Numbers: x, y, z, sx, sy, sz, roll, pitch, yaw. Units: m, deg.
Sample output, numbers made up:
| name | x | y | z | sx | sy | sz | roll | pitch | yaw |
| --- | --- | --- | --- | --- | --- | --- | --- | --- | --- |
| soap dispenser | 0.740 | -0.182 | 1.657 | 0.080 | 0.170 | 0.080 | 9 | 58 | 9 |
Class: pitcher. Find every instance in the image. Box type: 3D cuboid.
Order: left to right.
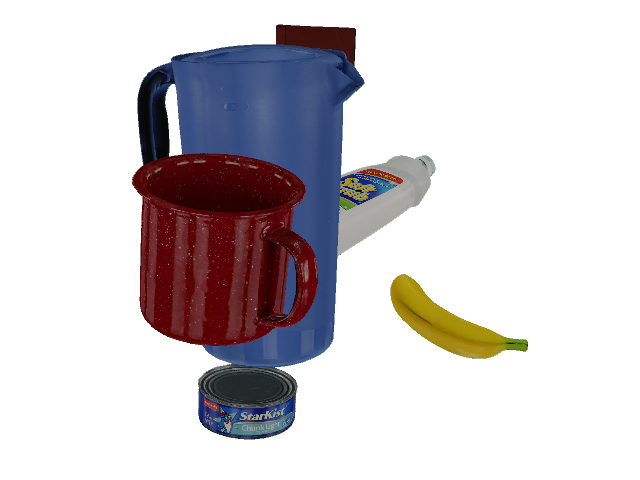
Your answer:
| name | x | y | z | sx | sy | sz | roll | pitch | yaw |
| --- | --- | --- | --- | --- | --- | --- | --- | --- | --- |
| pitcher | -0.055 | -0.031 | 0.839 | 0.144 | 0.243 | 0.149 | -7 | 16 | -22 |

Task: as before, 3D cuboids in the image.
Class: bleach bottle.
| name | x | y | z | sx | sy | sz | roll | pitch | yaw |
| --- | --- | --- | --- | --- | --- | --- | --- | --- | --- |
| bleach bottle | 0.043 | -0.049 | 1.319 | 0.250 | 0.068 | 0.103 | -30 | 44 | -34 |

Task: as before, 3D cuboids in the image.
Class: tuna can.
| name | x | y | z | sx | sy | sz | roll | pitch | yaw |
| --- | --- | --- | --- | --- | --- | --- | --- | --- | --- |
| tuna can | -0.063 | 0.139 | 0.923 | 0.086 | 0.034 | 0.086 | 3 | 17 | -1 |

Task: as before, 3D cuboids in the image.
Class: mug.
| name | x | y | z | sx | sy | sz | roll | pitch | yaw |
| --- | --- | --- | --- | --- | --- | --- | --- | --- | --- |
| mug | -0.048 | 0.009 | 0.583 | 0.117 | 0.081 | 0.093 | 22 | 28 | 32 |

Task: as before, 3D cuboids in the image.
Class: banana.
| name | x | y | z | sx | sy | sz | roll | pitch | yaw |
| --- | --- | --- | --- | --- | --- | --- | --- | --- | --- |
| banana | 0.123 | 0.081 | 1.113 | 0.069 | 0.037 | 0.198 | 4 | 18 | -38 |

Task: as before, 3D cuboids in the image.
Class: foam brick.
| name | x | y | z | sx | sy | sz | roll | pitch | yaw |
| --- | --- | --- | --- | --- | --- | --- | --- | --- | --- |
| foam brick | -0.006 | -0.200 | 1.127 | 0.078 | 0.051 | 0.053 | 0 | 12 | -11 |
